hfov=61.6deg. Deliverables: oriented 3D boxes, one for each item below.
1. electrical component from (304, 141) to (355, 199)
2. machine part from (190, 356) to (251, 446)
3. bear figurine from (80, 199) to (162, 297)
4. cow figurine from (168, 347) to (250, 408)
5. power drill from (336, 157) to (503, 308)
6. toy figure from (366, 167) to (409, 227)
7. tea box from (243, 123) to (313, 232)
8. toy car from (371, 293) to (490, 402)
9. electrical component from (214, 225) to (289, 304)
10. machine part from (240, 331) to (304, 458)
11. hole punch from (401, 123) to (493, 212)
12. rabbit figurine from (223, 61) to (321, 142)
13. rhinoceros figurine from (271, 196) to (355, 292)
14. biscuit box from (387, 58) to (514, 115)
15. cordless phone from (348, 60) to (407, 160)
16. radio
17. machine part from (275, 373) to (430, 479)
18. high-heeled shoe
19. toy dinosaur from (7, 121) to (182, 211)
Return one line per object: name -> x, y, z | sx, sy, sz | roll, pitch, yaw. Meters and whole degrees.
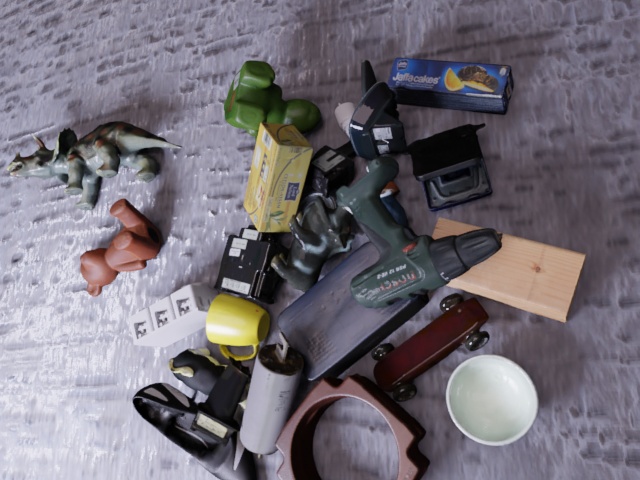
electrical component -> 0.025, -0.134, 0.969 | 0.075, 0.047, 0.119 | 31, 53, 25
machine part -> -0.156, 0.263, 0.883 | 0.084, 0.039, 0.138 | 23, 91, 10
bear figurine -> -0.430, 0.022, 1.097 | 0.196, 0.131, 0.120 | -24, 59, 11
cow figurine -> -0.181, 0.244, 0.939 | 0.168, 0.098, 0.068 | 21, 83, 21
power drill -> 0.124, -0.018, 0.785 | 0.232, 0.086, 0.207 | -37, 70, 28
toy figure -> 0.109, -0.064, 0.909 | 0.058, 0.064, 0.154 | -26, 67, 32
tea box -> -0.077, -0.108, 0.942 | 0.098, 0.068, 0.169 | 57, 139, 46
toy car -> 0.170, 0.165, 0.827 | 0.202, 0.053, 0.089 | -39, 49, 11
electrical component -> -0.121, 0.040, 0.977 | 0.115, 0.058, 0.134 | 12, 82, 37
machine part -> -0.079, 0.256, 0.863 | 0.079, 0.079, 0.243 | 29, 117, 28
hole punch -> 0.213, -0.117, 0.874 | 0.142, 0.092, 0.116 | -19, 39, 22
rabbit figurine -> -0.088, -0.231, 1.005 | 0.159, 0.170, 0.121 | 156, 122, -63
rhinoceros figurine -> -0.002, -0.003, 0.902 | 0.112, 0.073, 0.190 | 32, 94, 7
biscuit box -> 0.218, -0.262, 0.912 | 0.203, 0.062, 0.059 | 14, 81, 26
cordless phone -> 0.090, -0.243, 0.918 | 0.089, 0.146, 0.184 | -9, 74, 11
radio -> 0.049, 0.117, 0.885 | 0.229, 0.073, 0.131 | -40, 64, 8
machine part -> 0.049, 0.324, 0.822 | 0.201, 0.087, 0.201 | 37, 92, 27
high-heeled shoe -> -0.209, 0.334, 0.902 | 0.249, 0.145, 0.086 | 39, 95, 29
toy dinosaur -> -0.476, -0.195, 1.184 | 0.405, 0.131, 0.192 | -18, 70, 13
